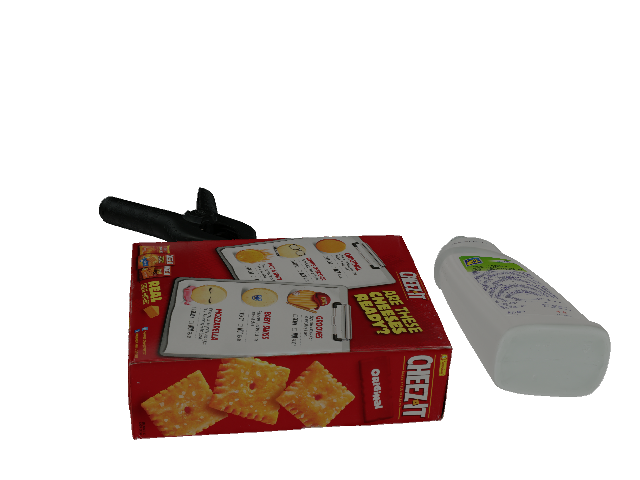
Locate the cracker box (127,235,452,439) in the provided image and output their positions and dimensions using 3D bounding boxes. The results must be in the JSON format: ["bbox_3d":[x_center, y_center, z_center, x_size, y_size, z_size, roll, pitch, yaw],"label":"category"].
[{"bbox_3d":[-0.030,0.065,0.773,0.213,0.072,0.164,-1,29,-8],"label":"cracker box"}]

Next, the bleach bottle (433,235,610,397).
[{"bbox_3d":[0.169,0.054,0.978,0.102,0.068,0.251,4,20,-10],"label":"bleach bottle"}]

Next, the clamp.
[{"bbox_3d":[-0.107,-0.013,0.975,0.172,0.039,0.120,26,32,36],"label":"clamp"}]
